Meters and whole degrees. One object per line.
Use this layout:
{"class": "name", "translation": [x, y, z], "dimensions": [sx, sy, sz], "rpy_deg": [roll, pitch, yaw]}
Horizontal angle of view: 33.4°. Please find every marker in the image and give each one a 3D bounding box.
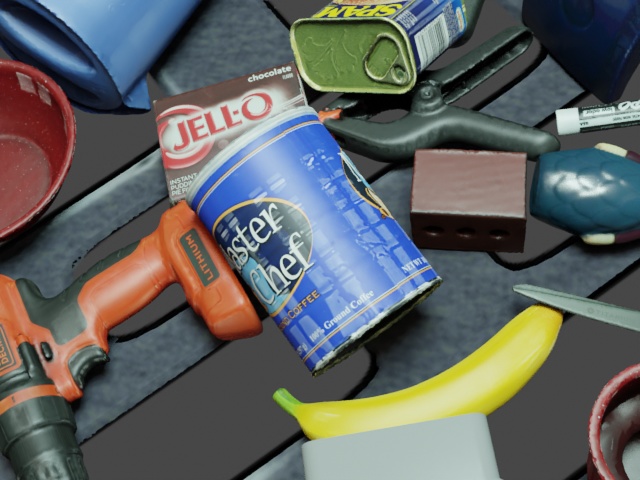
{"class": "marker", "translation": [0.227, -0.090, 0.748], "dimensions": [0.121, 0.020, 0.020], "rpy_deg": [-7, 63, 13]}

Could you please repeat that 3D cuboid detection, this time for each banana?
{"class": "banana", "translation": [0.070, 0.094, 0.677], "dimensions": [0.198, 0.037, 0.069], "rpy_deg": [-17, 62, -1]}

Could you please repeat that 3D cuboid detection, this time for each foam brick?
{"class": "foam brick", "translation": [0.101, -0.027, 0.724], "dimensions": [0.078, 0.053, 0.051], "rpy_deg": [3, 64, 10]}

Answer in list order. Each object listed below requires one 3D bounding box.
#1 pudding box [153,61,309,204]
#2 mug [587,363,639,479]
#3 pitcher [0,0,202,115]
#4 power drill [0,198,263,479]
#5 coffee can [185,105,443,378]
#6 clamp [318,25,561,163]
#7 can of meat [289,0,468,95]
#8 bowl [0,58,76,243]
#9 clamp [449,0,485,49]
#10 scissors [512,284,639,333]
{"class": "pudding box", "translation": [-0.060, -0.072, 0.777], "dimensions": [0.113, 0.039, 0.090], "rpy_deg": [-15, 63, 1]}
{"class": "mug", "translation": [0.209, 0.120, 0.619], "dimensions": [0.117, 0.081, 0.093], "rpy_deg": [-33, 64, -8]}
{"class": "pitcher", "translation": [-0.144, -0.230, 0.814], "dimensions": [0.145, 0.149, 0.242], "rpy_deg": [24, 66, 25]}
{"class": "power drill", "translation": [-0.136, 0.070, 0.707], "dimensions": [0.187, 0.057, 0.184], "rpy_deg": [-27, 63, -6]}
{"class": "coffee can", "translation": [-0.004, 0.001, 0.678], "dimensions": [0.102, 0.103, 0.140], "rpy_deg": [-35, 80, -10]}
{"class": "clamp", "translation": [0.085, -0.104, 0.774], "dimensions": [0.171, 0.039, 0.120], "rpy_deg": [-1, 51, 10]}
{"class": "can of meat", "translation": [0.044, -0.149, 0.766], "dimensions": [0.102, 0.057, 0.083], "rpy_deg": [8, 38, 38]}
{"class": "bowl", "translation": [-0.250, -0.053, 0.785], "dimensions": [0.162, 0.055, 0.162], "rpy_deg": [-3, 63, 6]}
{"class": "clamp", "translation": [0.118, -0.261, 0.846], "dimensions": [0.210, 0.036, 0.165], "rpy_deg": [-43, 68, -13]}
{"class": "scissors", "translation": [0.233, 0.044, 0.680], "dimensions": [0.202, 0.016, 0.096], "rpy_deg": [29, 66, 13]}
